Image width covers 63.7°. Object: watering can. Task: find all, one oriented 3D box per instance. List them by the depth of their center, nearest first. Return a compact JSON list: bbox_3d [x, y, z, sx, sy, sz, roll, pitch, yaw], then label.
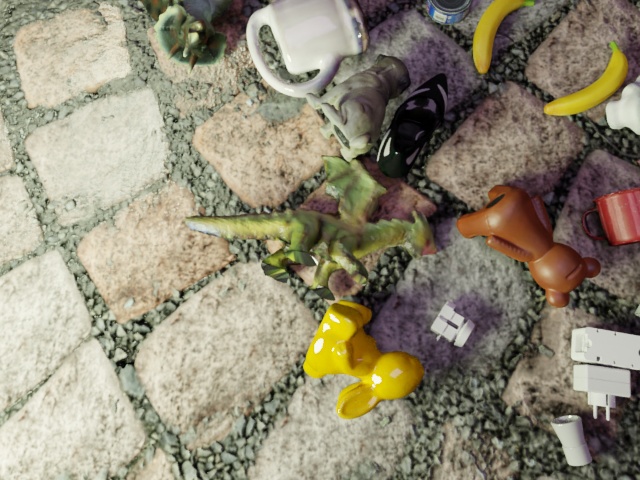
[{"bbox_3d":[-0.038,-0.427,0.972,0.224,0.102,0.353,-18,71,-1],"label":"watering can"}]

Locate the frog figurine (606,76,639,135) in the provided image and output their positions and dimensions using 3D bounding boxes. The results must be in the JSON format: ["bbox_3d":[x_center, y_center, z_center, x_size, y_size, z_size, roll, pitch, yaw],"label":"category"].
[{"bbox_3d":[0.595,-0.231,0.901,0.157,0.124,0.138,-32,83,32],"label":"frog figurine"}]

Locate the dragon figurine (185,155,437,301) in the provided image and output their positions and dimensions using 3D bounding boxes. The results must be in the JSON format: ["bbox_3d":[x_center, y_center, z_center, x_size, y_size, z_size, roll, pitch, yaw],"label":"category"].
[{"bbox_3d":[0.003,-0.044,0.882,0.411,0.119,0.248,23,60,7],"label":"dragon figurine"}]
